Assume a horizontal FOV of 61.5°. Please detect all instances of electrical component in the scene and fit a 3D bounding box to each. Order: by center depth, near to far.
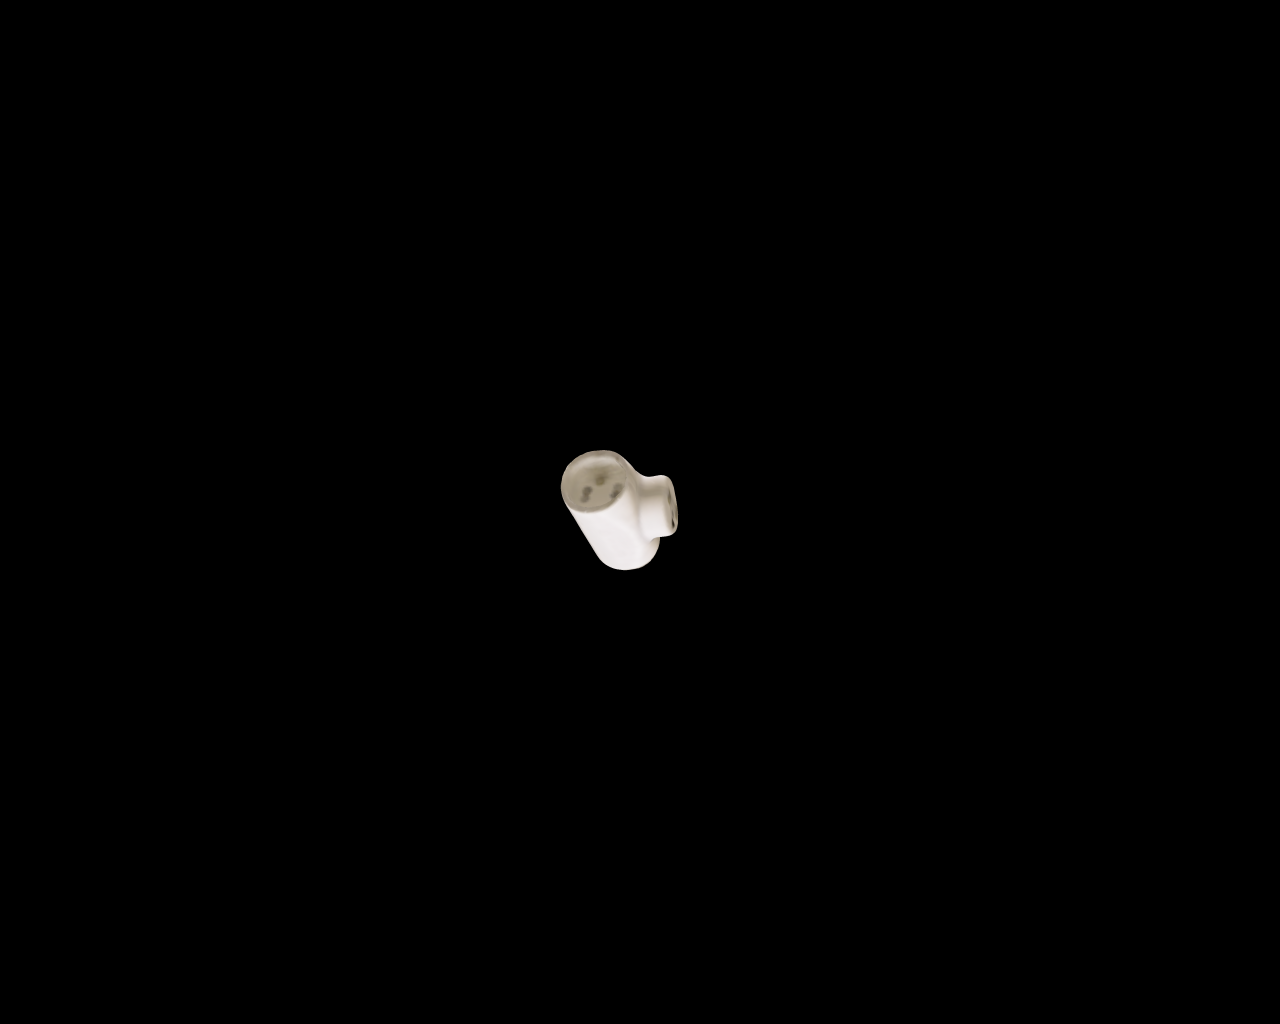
[{"bbox_3d":[0.001,-0.003,0.650,0.079,0.044,0.077,-8,-31,13],"label":"electrical component"}]
